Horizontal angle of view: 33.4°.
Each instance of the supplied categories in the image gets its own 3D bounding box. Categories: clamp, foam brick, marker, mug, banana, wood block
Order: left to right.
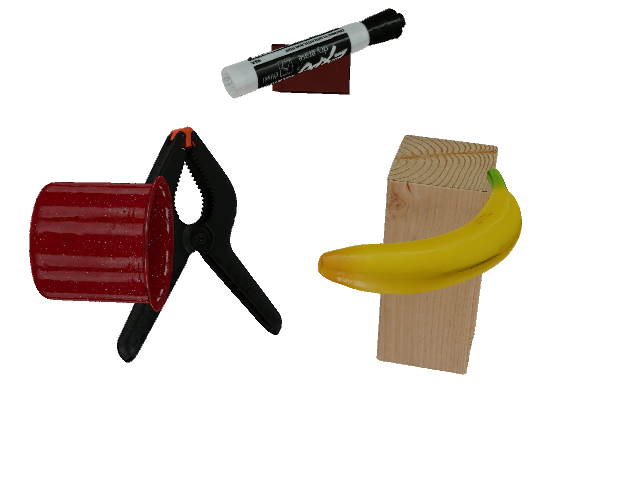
[{"bbox_3d":[-0.148,0.001,0.745,0.081,0.093,0.117,2,2,3],"label":"mug"},{"bbox_3d":[-0.108,0.003,0.979,0.164,0.210,0.036,0,-1,-34],"label":"clamp"},{"bbox_3d":[-0.011,-0.184,1.149,0.078,0.051,0.053,0,11,-13],"label":"foam brick"},{"bbox_3d":[-0.002,-0.114,0.640,0.121,0.020,0.020,-24,8,-20],"label":"marker"},{"bbox_3d":[0.109,0.015,1.016,0.091,0.206,0.090,8,34,11],"label":"wood block"},{"bbox_3d":[0.088,0.004,0.777,0.197,0.037,0.070,-25,47,-37],"label":"banana"}]
